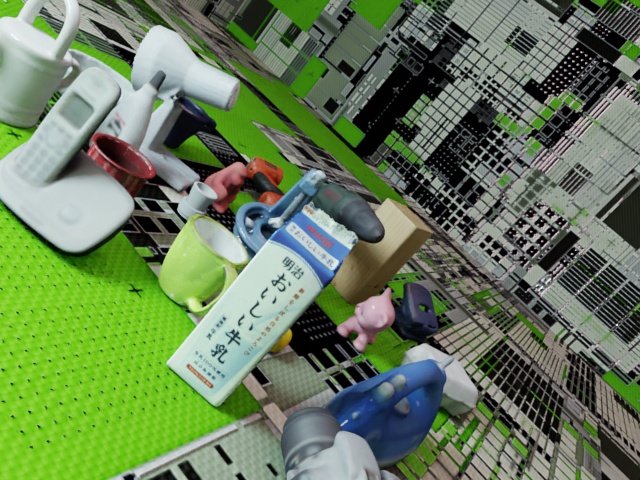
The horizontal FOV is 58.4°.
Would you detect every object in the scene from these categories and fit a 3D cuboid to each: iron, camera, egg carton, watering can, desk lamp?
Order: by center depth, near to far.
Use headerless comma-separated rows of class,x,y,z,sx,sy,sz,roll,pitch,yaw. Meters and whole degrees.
camera,0.020,0.237,0.578,0.144,0.100,0.136,32,18,-28
iron,0.092,0.209,0.741,0.118,0.141,0.259,48,18,24
watering can,-0.398,-0.259,0.782,0.101,0.194,0.173,40,16,-2
desk lamp,-0.251,-0.232,1.003,0.203,0.213,0.118,39,16,-5
egg carton,0.215,0.252,1.032,0.151,0.069,0.107,30,19,-32

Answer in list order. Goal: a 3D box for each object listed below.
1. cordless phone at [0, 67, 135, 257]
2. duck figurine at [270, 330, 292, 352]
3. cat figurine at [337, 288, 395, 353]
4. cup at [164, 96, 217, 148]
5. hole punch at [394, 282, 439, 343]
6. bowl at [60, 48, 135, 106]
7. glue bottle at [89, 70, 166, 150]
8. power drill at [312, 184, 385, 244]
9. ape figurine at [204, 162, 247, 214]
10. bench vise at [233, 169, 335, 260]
cordless phone,-0.263,-0.088,0.646,0.147,0.185,0.094,40,16,0
duck figurine,-0.056,0.099,0.799,0.078,0.086,0.104,36,17,-15
cat figurine,0.094,0.131,0.994,0.067,0.117,0.128,43,16,9
cup,-0.275,-0.230,1.157,0.118,0.095,0.091,23,24,-46
hole punch,0.210,0.157,1.234,0.109,0.091,0.100,24,23,-45
bowl,-0.388,-0.251,0.995,0.168,0.074,0.167,37,16,-12
glue bottle,-0.288,-0.190,0.882,0.078,0.173,0.037,47,17,22
power drill,0.009,0.003,0.976,0.076,0.208,0.229,31,18,-29
ape figurine,-0.171,-0.105,1.068,0.076,0.092,0.078,47,18,24
bench vise,-0.070,-0.040,0.893,0.122,0.219,0.207,32,18,-26
